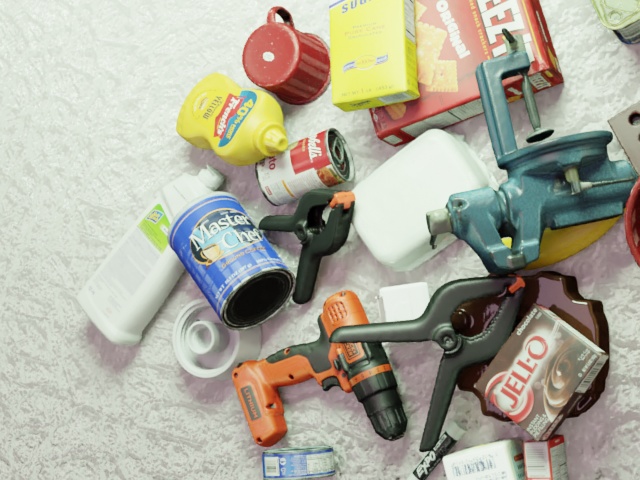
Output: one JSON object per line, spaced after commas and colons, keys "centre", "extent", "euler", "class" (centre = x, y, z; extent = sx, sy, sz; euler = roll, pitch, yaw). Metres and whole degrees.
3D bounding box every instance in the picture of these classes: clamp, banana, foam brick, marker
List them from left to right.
{"centre": [-0.008, 0.002, 1.261], "extent": [0.172, 0.039, 0.120], "euler": [-34, 79, 52], "class": "clamp"}
{"centre": [0.123, 0.255, 1.213], "extent": [0.020, 0.020, 0.121], "euler": [42, 104, 23], "class": "marker"}
{"centre": [0.125, 0.100, 1.132], "extent": [0.164, 0.036, 0.210], "euler": [44, 98, 0], "class": "clamp"}
{"centre": [0.256, -0.011, 1.158], "extent": [0.198, 0.037, 0.069], "euler": [-21, 76, 24], "class": "banana"}
{"centre": [0.344, -0.103, 1.113], "extent": [0.053, 0.051, 0.078], "euler": [-32, 72, 21], "class": "foam brick"}

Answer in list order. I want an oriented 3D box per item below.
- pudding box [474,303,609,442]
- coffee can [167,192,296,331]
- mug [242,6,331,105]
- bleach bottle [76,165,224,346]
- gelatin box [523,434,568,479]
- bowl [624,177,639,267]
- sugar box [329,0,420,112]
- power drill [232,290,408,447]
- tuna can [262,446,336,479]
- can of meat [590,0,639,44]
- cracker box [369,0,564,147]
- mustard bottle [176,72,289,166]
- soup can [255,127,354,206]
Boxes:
{"centre": [0.226, 0.136, 1.092], "extent": [0.090, 0.039, 0.113], "euler": [40, 101, 32], "class": "pudding box"}
{"centre": [-0.108, 0.025, 1.288], "extent": [0.103, 0.102, 0.140], "euler": [-48, 56, 15], "class": "coffee can"}
{"centre": [-0.043, -0.229, 1.302], "extent": [0.093, 0.081, 0.117], "euler": [-9, 82, 26], "class": "mug"}
{"centre": [-0.205, 0.013, 1.376], "extent": [0.103, 0.068, 0.251], "euler": [45, 103, 22], "class": "bleach bottle"}
{"centre": [0.239, 0.253, 1.124], "extent": [0.030, 0.073, 0.089], "euler": [-7, 83, 25], "class": "gelatin box"}
{"centre": [0.385, -0.025, 1.066], "extent": [0.162, 0.055, 0.162], "euler": [3, 105, 9], "class": "bowl"}
{"centre": [0.058, -0.238, 1.191], "extent": [0.093, 0.048, 0.176], "euler": [-7, 81, 25], "class": "sugar box"}
{"centre": [-0.001, 0.176, 1.263], "extent": [0.188, 0.057, 0.184], "euler": [-28, 70, 19], "class": "power drill"}
{"centre": [-0.025, 0.261, 1.250], "extent": [0.086, 0.086, 0.034], "euler": [-8, 81, 26], "class": "tuna can"}
{"centre": [0.316, -0.262, 1.122], "extent": [0.058, 0.083, 0.102], "euler": [-27, 74, 22], "class": "can of meat"}
{"centre": [0.146, -0.221, 1.211], "extent": [0.214, 0.072, 0.164], "euler": [-20, 76, 24], "class": "cracker box"}
{"centre": [-0.098, -0.140, 1.297], "extent": [0.192, 0.058, 0.096], "euler": [29, 84, 49], "class": "mustard bottle"}
{"centre": [-0.018, -0.087, 1.285], "extent": [0.102, 0.068, 0.068], "euler": [-19, 78, 24], "class": "soup can"}
